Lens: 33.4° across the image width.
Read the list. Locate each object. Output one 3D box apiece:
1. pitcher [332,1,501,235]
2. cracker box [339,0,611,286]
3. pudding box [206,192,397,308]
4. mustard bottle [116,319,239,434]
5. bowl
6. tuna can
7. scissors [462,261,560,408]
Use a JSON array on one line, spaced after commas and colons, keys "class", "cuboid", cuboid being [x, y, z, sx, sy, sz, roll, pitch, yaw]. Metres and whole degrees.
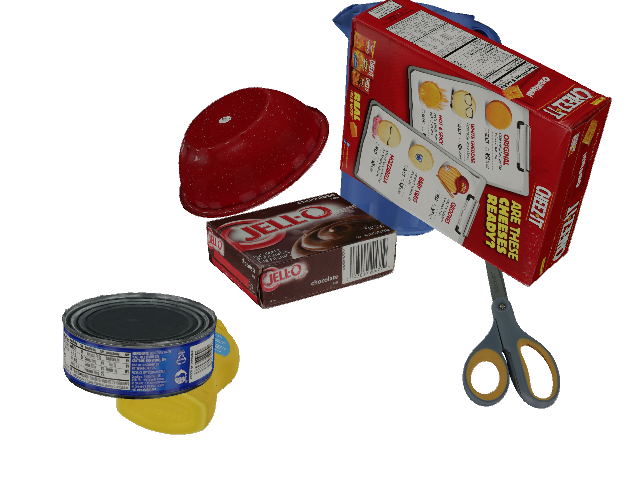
[{"class": "pitcher", "cuboid": [0.096, -0.132, 1.149, 0.149, 0.243, 0.144, 12, 14, 30]}, {"class": "cracker box", "cuboid": [0.120, -0.087, 0.891, 0.214, 0.164, 0.072, 33, 50, 28]}, {"class": "pudding box", "cuboid": [-0.015, 0.005, 0.777, 0.113, 0.039, 0.090, -12, 28, -27]}, {"class": "mustard bottle", "cuboid": [-0.138, 0.130, 1.126, 0.096, 0.058, 0.191, 9, 23, 9]}, {"class": "bowl", "cuboid": [-0.076, -0.095, 1.007, 0.162, 0.055, 0.162, -21, 35, 16]}, {"class": "tuna can", "cuboid": [-0.102, 0.058, 0.601, 0.086, 0.034, 0.086, 3, 15, -1]}, {"class": "scissors", "cuboid": [0.158, 0.078, 1.016, 0.096, 0.202, 0.016, -19, -35, -8]}]
